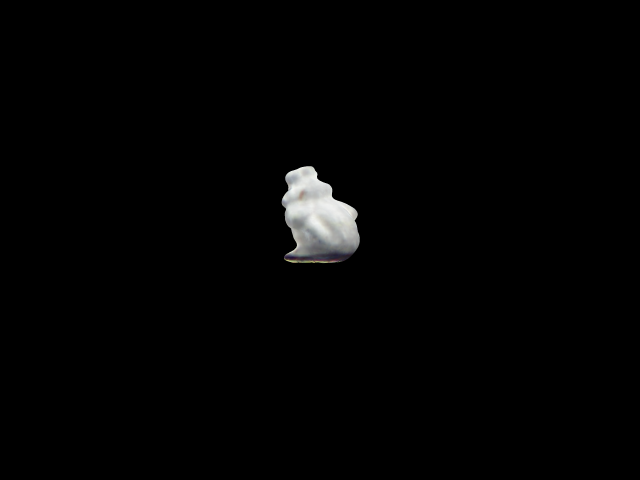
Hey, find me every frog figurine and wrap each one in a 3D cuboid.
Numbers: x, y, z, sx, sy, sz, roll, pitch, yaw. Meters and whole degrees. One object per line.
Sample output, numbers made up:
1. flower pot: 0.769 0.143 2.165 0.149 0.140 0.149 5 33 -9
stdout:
1. frog figurine: 0.003 -0.043 0.850 0.137 0.159 0.122 -1 1 -32
